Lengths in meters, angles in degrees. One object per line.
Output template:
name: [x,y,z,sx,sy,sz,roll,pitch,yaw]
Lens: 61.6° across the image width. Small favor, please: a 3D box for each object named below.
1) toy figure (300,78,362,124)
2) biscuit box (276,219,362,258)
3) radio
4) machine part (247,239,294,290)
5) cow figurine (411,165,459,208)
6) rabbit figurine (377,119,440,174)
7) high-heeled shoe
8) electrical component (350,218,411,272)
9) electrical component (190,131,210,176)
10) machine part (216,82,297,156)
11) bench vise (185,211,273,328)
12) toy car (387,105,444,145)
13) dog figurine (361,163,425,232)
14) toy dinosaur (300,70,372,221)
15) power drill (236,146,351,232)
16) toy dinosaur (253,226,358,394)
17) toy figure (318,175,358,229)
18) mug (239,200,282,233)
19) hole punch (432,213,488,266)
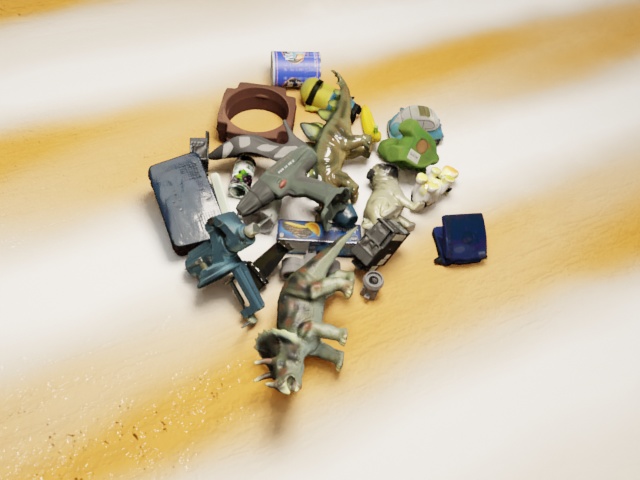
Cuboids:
toy figure: [0.030,-0.402,1.533,0.180,0.089,0.082,27,50,14]
biscuit box: [-0.003,-0.004,1.284,0.203,0.059,0.063,4,55,-5]
radio: [-0.312,-0.083,1.267,0.131,0.073,0.229,-19,73,-16]
machine part: [-0.121,0.053,1.216,0.139,0.039,0.084,-43,60,9]
cow figurine: [0.299,-0.135,1.397,0.068,0.098,0.167,41,43,23]
rabbit figurine: [0.230,-0.242,1.423,0.159,0.170,0.121,17,91,-28]
high-heeled shoe: [-0.146,-0.200,1.339,0.249,0.086,0.145,-20,95,11]
electrical component: [0.134,0.014,1.244,0.058,0.115,0.134,46,107,23]
electrical component: [-0.311,-0.230,1.390,0.048,0.074,0.119,-2,61,-8]
machine part: [-0.170,-0.327,1.464,0.201,0.087,0.201,7,58,-1]
bench vise: [-0.181,0.066,1.159,0.224,0.129,0.240,-29,88,21]
toy car: [0.274,-0.323,1.503,0.162,0.102,0.109,1,58,-3]
dog figurine: [0.144,-0.107,1.348,0.172,0.121,0.191,-8,49,-34]
toy dinosaur: [0.037,-0.249,1.406,0.199,0.105,0.471,14,66,5]
power drill: [-0.050,-0.099,1.223,0.208,0.085,0.232,28,68,28]
toy dinosaur: [-0.029,0.142,1.132,0.192,0.131,0.405,8,58,2]
toy figure: [0.026,-0.090,1.279,0.064,0.057,0.155,-39,65,-7]
mug: [-0.143,-0.080,1.316,0.110,0.080,0.107,-7,43,33]
hole punch: [0.346,-0.004,1.310,0.142,0.092,0.116,-3,61,-13]
